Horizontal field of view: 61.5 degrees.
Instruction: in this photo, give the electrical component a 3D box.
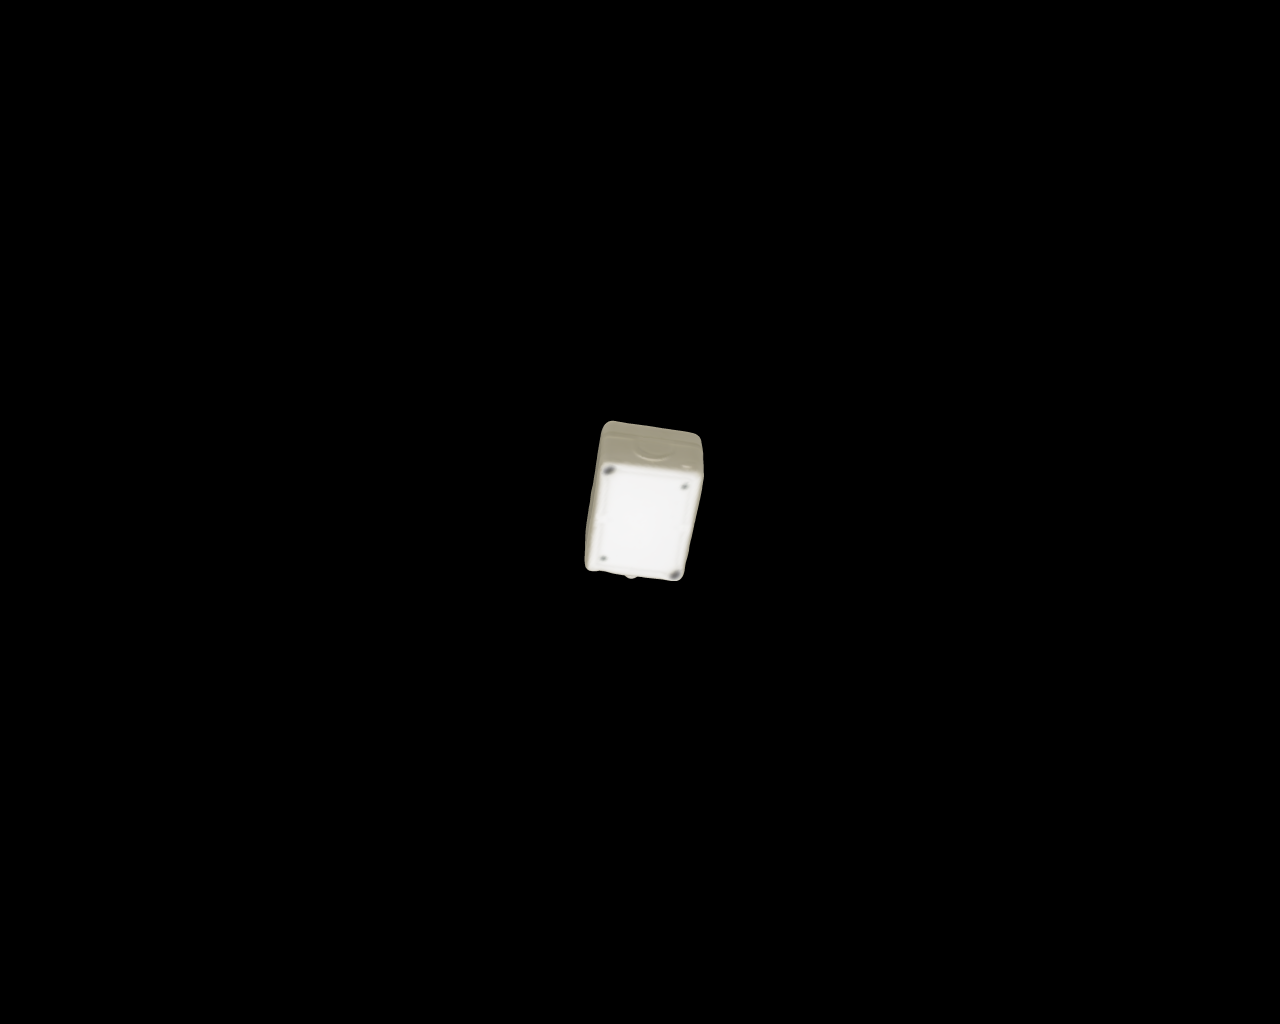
[{"bbox_3d":[0.001,-0.003,0.650,0.062,0.096,0.061,7,32,-5],"label":"electrical component"}]
